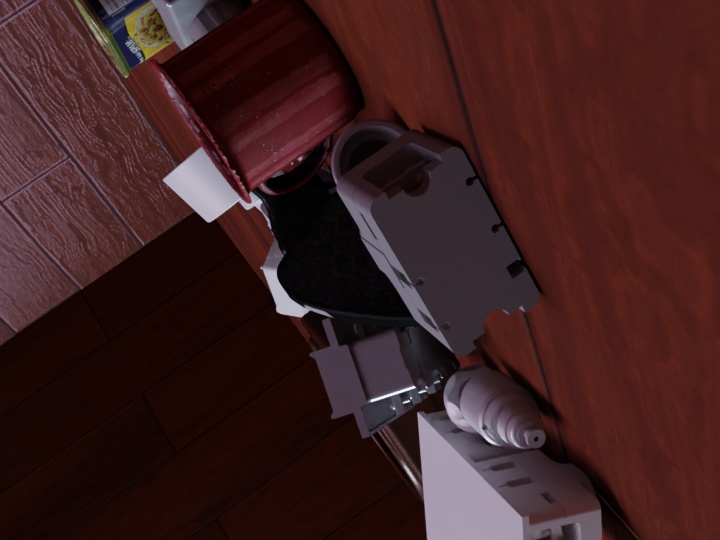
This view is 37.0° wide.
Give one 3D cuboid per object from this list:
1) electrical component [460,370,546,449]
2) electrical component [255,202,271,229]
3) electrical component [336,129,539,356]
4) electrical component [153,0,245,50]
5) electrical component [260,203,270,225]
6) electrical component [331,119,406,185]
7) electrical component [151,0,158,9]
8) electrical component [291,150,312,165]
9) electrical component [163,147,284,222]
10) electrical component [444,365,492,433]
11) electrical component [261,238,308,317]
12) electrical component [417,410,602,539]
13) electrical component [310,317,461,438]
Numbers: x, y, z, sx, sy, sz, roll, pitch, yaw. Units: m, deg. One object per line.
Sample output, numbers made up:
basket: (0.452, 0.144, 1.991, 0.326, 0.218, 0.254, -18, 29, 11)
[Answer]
electrical component: (0.092, 0.090, 0.667, 0.040, 0.040, 0.078, 57, 173, -21)
electrical component: (-0.078, -0.062, 1.080, 0.055, 0.045, 0.045, 53, 173, 9)
electrical component: (0.035, -0.015, 0.503, 0.089, 0.050, 0.056, 58, 172, -25)
electrical component: (-0.095, -0.160, 0.694, 0.075, 0.047, 0.083, 53, 173, 17)
electrical component: (-0.041, -0.029, 0.962, 0.089, 0.050, 0.055, 50, 172, 35)
electrical component: (0.008, -0.051, 0.558, 0.044, 0.044, 0.065, 54, 178, 2)
electrical component: (-0.140, -0.221, 0.733, 0.077, 0.043, 0.079, 54, 173, 9)
electrical component: (-0.059, -0.105, 0.755, 0.065, 0.044, 0.044, 50, 174, -5)
electrical component: (-0.092, -0.082, 0.833, 0.060, 0.108, 0.108, 50, 174, -10)
electrical component: (0.080, 0.091, 0.743, 0.043, 0.043, 0.062, 52, 174, 19)
electrical component: (-0.051, -0.003, 1.038, 0.061, 0.061, 0.096, 9, 147, 16)
electrical component: (0.102, 0.172, 0.736, 0.186, 0.060, 0.105, -143, 46, -70)
electrical component: (0.022, 0.060, 0.731, 0.078, 0.063, 0.121, 71, -162, 3)
